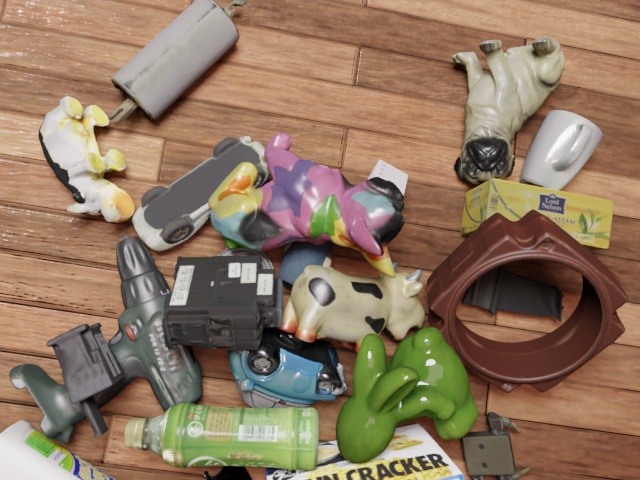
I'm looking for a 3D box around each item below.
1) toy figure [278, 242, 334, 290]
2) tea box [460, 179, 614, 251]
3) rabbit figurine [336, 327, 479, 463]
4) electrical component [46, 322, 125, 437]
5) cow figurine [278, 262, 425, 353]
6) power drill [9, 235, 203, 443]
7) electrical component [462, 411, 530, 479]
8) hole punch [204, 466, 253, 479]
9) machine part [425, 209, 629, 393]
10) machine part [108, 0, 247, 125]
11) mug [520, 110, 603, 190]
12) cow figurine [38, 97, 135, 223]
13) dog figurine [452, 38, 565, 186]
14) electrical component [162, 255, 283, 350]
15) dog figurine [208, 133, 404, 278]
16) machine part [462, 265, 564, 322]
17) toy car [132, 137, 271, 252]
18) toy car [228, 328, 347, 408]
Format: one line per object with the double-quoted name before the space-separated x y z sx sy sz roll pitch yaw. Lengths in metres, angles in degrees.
"toy figure" -0.003 -0.003 0.725 0.064 0.058 0.154 32 77 -7
"tea box" 0.292 -0.029 0.736 0.170 0.098 0.068 9 83 -6
"rabbit figurine" 0.093 0.190 0.633 0.170 0.121 0.158 -31 132 -25
"electrical component" -0.253 0.154 0.601 0.048 0.075 0.119 -26 84 -11
"cow figurine" 0.054 0.081 0.692 0.195 0.086 0.127 17 89 -28
"power drill" -0.268 0.136 0.678 0.207 0.086 0.232 -30 90 -16
"electrical component" 0.235 0.286 0.723 0.078 0.045 0.102 -17 82 21
"hole punch" -0.122 0.342 0.648 0.092 0.116 0.142 -29 87 0
"machine part" 0.251 0.081 0.673 0.201 0.087 0.201 36 114 -10
"machine part" -0.193 -0.244 0.724 0.079 0.079 0.243 42 82 0
"mug" 0.336 -0.116 0.750 0.081 0.109 0.107 29 94 -5
"cow figurine" -0.307 -0.089 0.695 0.098 0.068 0.167 -26 83 22
"dog figurine" 0.274 -0.175 0.761 0.172 0.121 0.190 -6 98 -3
"electrical component" -0.110 0.073 0.638 0.134 0.115 0.058 1 128 -2
"dog figurine" -0.008 -0.021 0.643 0.191 0.108 0.219 -43 58 -5
"machine part" 0.274 0.072 0.753 0.139 0.039 0.084 17 77 -2
"toy car" -0.154 -0.064 0.714 0.202 0.056 0.073 -36 69 -9
"toy car" -0.052 0.168 0.686 0.161 0.109 0.103 26 105 -13
